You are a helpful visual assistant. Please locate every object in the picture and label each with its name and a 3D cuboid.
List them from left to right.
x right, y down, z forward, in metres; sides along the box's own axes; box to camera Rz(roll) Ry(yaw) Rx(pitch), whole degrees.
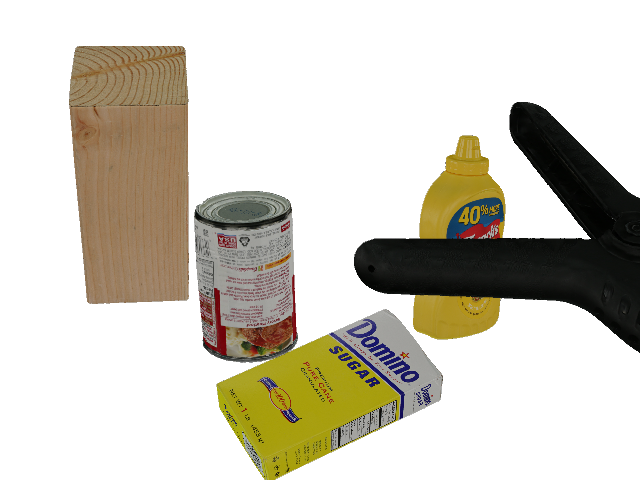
[{"bbox_3d":[-0.157,-0.052,0.899,0.090,0.206,0.090,-1,41,-8],"label":"wood block"},{"bbox_3d":[-0.052,0.024,0.741,0.068,0.102,0.068,-1,22,0],"label":"soup can"},{"bbox_3d":[0.008,0.131,0.929,0.176,0.048,0.093,-25,50,-18],"label":"sugar box"},{"bbox_3d":[0.137,-0.006,1.029,0.096,0.192,0.058,-10,19,-36],"label":"mustard bottle"},{"bbox_3d":[0.131,0.011,0.487,0.210,0.036,0.164,31,49,31],"label":"clamp"}]
